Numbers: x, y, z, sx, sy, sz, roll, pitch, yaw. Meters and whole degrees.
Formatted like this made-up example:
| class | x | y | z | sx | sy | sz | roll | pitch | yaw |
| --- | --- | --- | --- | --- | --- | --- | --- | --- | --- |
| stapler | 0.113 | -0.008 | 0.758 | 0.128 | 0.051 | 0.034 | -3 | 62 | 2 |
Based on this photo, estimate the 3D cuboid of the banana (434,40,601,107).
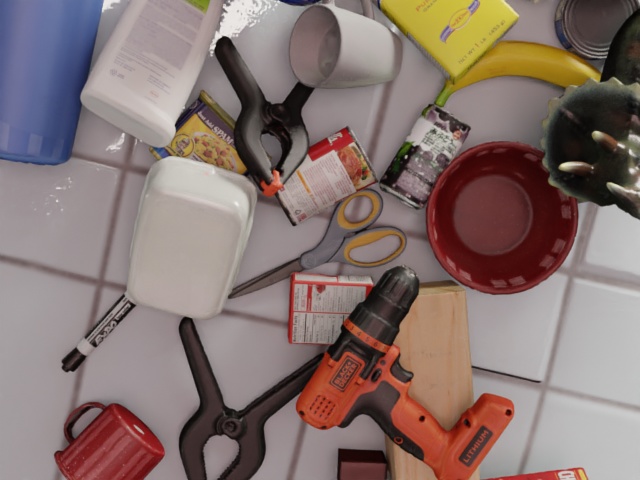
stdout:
| class | x | y | z | sx | sy | sz | roll | pitch | yaw |
| --- | --- | --- | --- | --- | --- | --- | --- | --- | --- |
| banana | 0.219 | -0.177 | 1.134 | 0.198 | 0.037 | 0.070 | 0 | 113 | -1 |

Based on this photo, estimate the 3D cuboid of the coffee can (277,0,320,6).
| class | x | y | z | sx | sy | sz | roll | pitch | yaw |
| --- | --- | --- | --- | --- | --- | --- | --- | --- | --- |
| coffee can | -0.046 | -0.288 | 1.044 | 0.103 | 0.140 | 0.103 | 2 | 96 | 23 |

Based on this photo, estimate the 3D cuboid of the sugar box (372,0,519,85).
| class | x | y | z | sx | sy | sz | roll | pitch | yaw |
| --- | --- | --- | --- | --- | --- | --- | --- | --- | --- |
| sugar box | 0.111 | -0.256 | 1.099 | 0.093 | 0.048 | 0.176 | -44 | 85 | 2 |

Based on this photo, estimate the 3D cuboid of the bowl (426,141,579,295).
| class | x | y | z | sx | sy | sz | roll | pitch | yaw |
| --- | --- | --- | --- | --- | --- | --- | --- | --- | --- |
| bowl | 0.189 | -0.025 | 1.135 | 0.162 | 0.055 | 0.162 | 0 | 95 | -2 |

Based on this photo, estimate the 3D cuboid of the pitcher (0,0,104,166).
| class | x | y | z | sx | sy | sz | roll | pitch | yaw |
| --- | --- | --- | --- | --- | --- | --- | --- | --- | --- |
| pitcher | -0.295 | -0.205 | 1.072 | 0.144 | 0.149 | 0.243 | 9 | 98 | -19 |

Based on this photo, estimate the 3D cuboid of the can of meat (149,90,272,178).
| class | x | y | z | sx | sy | sz | roll | pitch | yaw |
| --- | --- | --- | --- | --- | --- | --- | --- | --- | --- |
| can of meat | -0.115 | -0.091 | 1.116 | 0.102 | 0.057 | 0.084 | 45 | 94 | -6 |

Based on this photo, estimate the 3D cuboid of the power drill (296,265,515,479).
| class | x | y | z | sx | sy | sz | roll | pitch | yaw |
| --- | --- | --- | --- | --- | --- | --- | --- | --- | --- |
| power drill | 0.095 | 0.142 | 1.055 | 0.187 | 0.057 | 0.184 | 34 | 97 | -1 |

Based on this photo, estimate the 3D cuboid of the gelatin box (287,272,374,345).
| class | x | y | z | sx | sy | sz | roll | pitch | yaw |
| --- | --- | --- | --- | --- | --- | --- | --- | --- | --- |
| gelatin box | 0.010 | 0.074 | 1.144 | 0.089 | 0.030 | 0.073 | 2 | 109 | -2 |

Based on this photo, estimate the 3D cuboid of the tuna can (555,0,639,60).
| class | x | y | z | sx | sy | sz | roll | pitch | yaw |
| --- | --- | --- | --- | --- | --- | --- | --- | --- | --- |
| tuna can | 0.294 | -0.234 | 1.131 | 0.086 | 0.034 | 0.086 | 0 | 95 | -2 |

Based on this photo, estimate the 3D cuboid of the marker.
| class | x | y | z | sx | sy | sz | roll | pitch | yaw |
| --- | --- | --- | --- | --- | --- | --- | --- | --- | --- |
| marker | -0.234 | 0.096 | 1.148 | 0.020 | 0.020 | 0.121 | 43 | 92 | -5 |

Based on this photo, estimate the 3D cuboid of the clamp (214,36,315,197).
| class | x | y | z | sx | sy | sz | roll | pitch | yaw |
| --- | --- | --- | --- | --- | --- | --- | --- | --- | --- |
| clamp | -0.058 | -0.131 | 1.083 | 0.120 | 0.039 | 0.171 | 13 | 64 | -12 |

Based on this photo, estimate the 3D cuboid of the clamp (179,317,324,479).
| class | x | y | z | sx | sy | sz | roll | pitch | yaw |
| --- | --- | --- | --- | --- | --- | --- | --- | --- | --- |
| clamp | -0.086 | 0.194 | 1.154 | 0.164 | 0.036 | 0.210 | 10 | 97 | -4 |

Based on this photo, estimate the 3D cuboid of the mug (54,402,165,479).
| class | x | y | z | sx | sy | sz | roll | pitch | yaw |
| --- | --- | --- | --- | --- | --- | --- | --- | --- | --- |
| mug | -0.226 | 0.220 | 1.132 | 0.081 | 0.093 | 0.117 | -46 | 60 | -3 |

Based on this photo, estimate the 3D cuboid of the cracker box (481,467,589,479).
| class | x | y | z | sx | sy | sz | roll | pitch | yaw |
| --- | --- | --- | --- | --- | --- | --- | --- | --- | --- |
| cracker box | 0.184 | 0.338 | 1.137 | 0.213 | 0.072 | 0.164 | -6 | 116 | -1 |

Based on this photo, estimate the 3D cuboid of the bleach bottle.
| class | x | y | z | sx | sy | sz | roll | pitch | yaw |
| --- | --- | --- | --- | --- | --- | --- | --- | --- | --- |
| bleach bottle | -0.141 | -0.225 | 1.078 | 0.102 | 0.068 | 0.250 | 30 | 74 | -14 |

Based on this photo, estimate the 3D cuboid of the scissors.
| class | x | y | z | sx | sy | sz | roll | pitch | yaw |
| --- | --- | --- | --- | --- | --- | --- | --- | --- | --- |
| scissors | -0.008 | 0.001 | 1.149 | 0.201 | 0.016 | 0.096 | -9 | 98 | -2 |

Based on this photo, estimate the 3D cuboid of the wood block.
| class | x | y | z | sx | sy | sz | roll | pitch | yaw |
| --- | --- | --- | --- | --- | --- | --- | --- | --- | --- |
| wood block | 0.112 | 0.153 | 1.131 | 0.090 | 0.091 | 0.206 | -5 | 95 | -2 |

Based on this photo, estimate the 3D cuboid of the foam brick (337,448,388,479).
| class | x | y | z | sx | sy | sz | roll | pitch | yaw |
| --- | --- | --- | --- | --- | --- | --- | --- | --- | --- |
| foam brick | 0.044 | 0.271 | 1.159 | 0.051 | 0.053 | 0.078 | 2 | 94 | -3 |

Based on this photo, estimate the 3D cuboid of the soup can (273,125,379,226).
| class | x | y | z | sx | sy | sz | roll | pitch | yaw |
| --- | --- | --- | --- | --- | --- | --- | --- | --- | --- |
| soup can | 0.001 | -0.066 | 1.118 | 0.102 | 0.068 | 0.068 | -29 | 96 | 2 |
